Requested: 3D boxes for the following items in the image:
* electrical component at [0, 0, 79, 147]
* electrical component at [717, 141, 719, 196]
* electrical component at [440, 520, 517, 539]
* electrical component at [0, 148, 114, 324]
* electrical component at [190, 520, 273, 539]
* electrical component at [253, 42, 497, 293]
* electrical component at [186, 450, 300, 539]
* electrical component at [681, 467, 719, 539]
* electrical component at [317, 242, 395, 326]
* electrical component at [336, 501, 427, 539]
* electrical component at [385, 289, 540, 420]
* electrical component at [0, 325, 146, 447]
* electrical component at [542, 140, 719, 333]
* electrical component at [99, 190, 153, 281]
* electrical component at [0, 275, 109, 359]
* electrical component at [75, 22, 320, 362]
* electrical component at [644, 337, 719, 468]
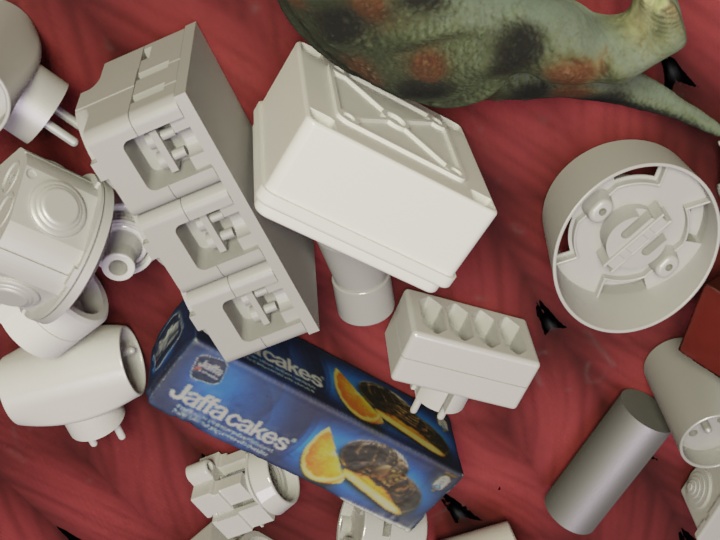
[{"bbox_3d":[-0.171,-0.088,0.529,0.079,0.077,0.044,35,114,-25],"label":"electrical component"},{"bbox_3d":[0.238,-0.041,0.590,0.061,0.096,0.061,-20,152,8],"label":"electrical component"},{"bbox_3d":[0.097,0.227,0.755,0.064,0.099,0.099,-23,123,3],"label":"electrical component"},{"bbox_3d":[-0.162,-0.017,0.538,0.051,0.080,0.080,26,118,-33],"label":"electrical component"},{"bbox_3d":[-0.048,0.266,0.760,0.186,0.105,0.060,37,113,-25],"label":"electrical component"},{"bbox_3d":[0.004,-0.054,0.548,0.109,0.108,0.056,25,116,-20],"label":"electrical component"},{"bbox_3d":[-0.074,0.143,0.713,0.055,0.048,0.066,-23,123,20],"label":"electrical component"},{"bbox_3d":[0.282,0.147,0.743,0.100,0.048,0.099,12,122,-13],"label":"electrical component"},{"bbox_3d":[0.000,0.000,0.625,0.044,0.044,0.065,-9,129,1],"label":"electrical component"},{"bbox_3d":[0.015,0.179,0.739,0.047,0.055,0.055,13,122,-17],"label":"electrical component"},{"bbox_3d":[0.055,0.063,0.668,0.083,0.047,0.075,15,121,-14],"label":"electrical component"},{"bbox_3d":[-0.169,0.078,0.660,0.077,0.044,0.079,-14,124,5],"label":"electrical component"},{"bbox_3d":[0.152,-0.021,0.609,0.099,0.064,0.099,-2,124,-3],"label":"electrical component"},{"bbox_3d":[-0.129,-0.018,0.588,0.043,0.062,0.043,-2,124,-3],"label":"electrical component"},{"bbox_3d":[-0.216,0.002,0.600,0.074,0.052,0.138,-36,120,18],"label":"electrical component"},{"bbox_3d":[-0.081,-0.037,0.563,0.062,0.089,0.150,-21,123,9],"label":"electrical component"},{"bbox_3d":[0.226,0.074,0.671,0.079,0.077,0.043,-30,121,14],"label":"electrical component"}]
